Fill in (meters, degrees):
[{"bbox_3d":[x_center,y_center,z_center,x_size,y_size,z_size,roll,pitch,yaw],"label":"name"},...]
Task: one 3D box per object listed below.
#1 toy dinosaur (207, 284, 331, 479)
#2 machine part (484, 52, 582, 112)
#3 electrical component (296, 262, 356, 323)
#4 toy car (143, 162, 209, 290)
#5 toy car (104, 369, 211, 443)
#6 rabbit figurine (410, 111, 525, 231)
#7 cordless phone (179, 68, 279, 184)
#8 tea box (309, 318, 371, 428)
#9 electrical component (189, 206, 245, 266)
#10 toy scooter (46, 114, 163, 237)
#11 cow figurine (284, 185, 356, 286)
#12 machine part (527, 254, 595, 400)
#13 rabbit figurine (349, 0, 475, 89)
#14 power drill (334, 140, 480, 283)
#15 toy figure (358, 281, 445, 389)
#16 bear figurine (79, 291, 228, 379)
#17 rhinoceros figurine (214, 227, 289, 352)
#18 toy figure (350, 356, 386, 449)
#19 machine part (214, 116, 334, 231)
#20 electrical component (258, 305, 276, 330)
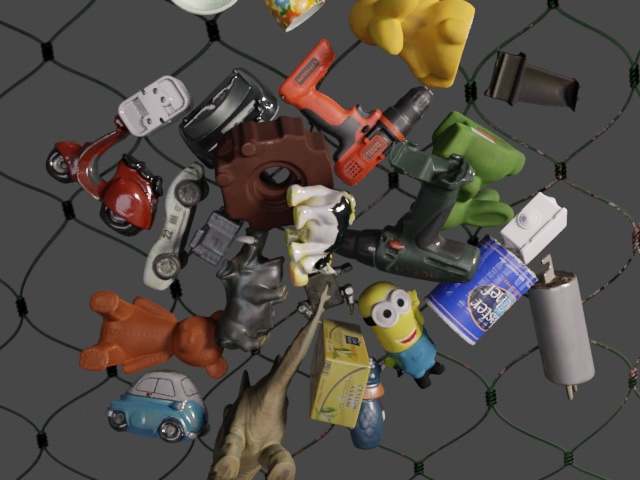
[{"bbox_3d":[-0.100,0.281,0.802,0.105,0.199,0.471,28,109,-16],"label":"toy dinosaur"},{"bbox_3d":[0.322,-0.232,0.803,0.139,0.039,0.084,15,95,-3],"label":"machine part"},{"bbox_3d":[0.010,0.086,0.850,0.102,0.045,0.078,-15,102,1],"label":"electrical component"},{"bbox_3d":[-0.216,-0.021,0.808,0.056,0.073,0.201,18,100,-5],"label":"toy car"},{"bbox_3d":[-0.250,0.258,0.856,0.162,0.109,0.103,10,78,8],"label":"toy car"},{"bbox_3d":[0.211,-0.083,0.807,0.159,0.121,0.170,25,117,-12],"label":"rabbit figurine"},{"bbox_3d":[-0.102,-0.143,0.797,0.146,0.089,0.184,-42,110,6],"label":"cordless phone"},{"bbox_3d":[0.026,0.192,0.808,0.068,0.170,0.098,12,102,-4],"label":"tea box"},{"bbox_3d":[-0.153,-0.005,0.791,0.048,0.119,0.074,31,96,-6],"label":"electrical component"},{"bbox_3d":[-0.300,-0.102,0.792,0.184,0.075,0.135,41,96,-4],"label":"toy scooter"},{"bbox_3d":[-0.002,-0.003,0.776,0.098,0.068,0.167,-6,136,-14],"label":"cow figurine"},{"bbox_3d":[0.383,0.138,0.856,0.079,0.079,0.243,-16,100,1],"label":"machine part"},{"bbox_3d":[0.116,-0.286,0.743,0.173,0.162,0.121,23,112,12],"label":"rabbit figurine"},{"bbox_3d":[0.119,-0.031,0.759,0.232,0.086,0.207,18,127,15],"label":"power drill"},{"bbox_3d":[0.125,0.148,0.848,0.082,0.089,0.180,-47,114,-36],"label":"toy figure"},{"bbox_3d":[-0.238,0.150,0.815,0.196,0.132,0.120,7,77,3],"label":"bear figurine"},{"bbox_3d":[-0.106,0.076,0.820,0.112,0.073,0.190,14,88,5],"label":"rhinoceros figurine"},{"bbox_3d":[0.074,0.263,0.880,0.058,0.064,0.154,4,97,36],"label":"toy figure"},{"bbox_3d":[-0.063,-0.089,0.761,0.179,0.056,0.179,-7,133,-7],"label":"machine part"},{"bbox_3d":[-0.103,0.122,0.864,0.063,0.021,0.094,-5,95,-1],"label":"electrical component"}]
